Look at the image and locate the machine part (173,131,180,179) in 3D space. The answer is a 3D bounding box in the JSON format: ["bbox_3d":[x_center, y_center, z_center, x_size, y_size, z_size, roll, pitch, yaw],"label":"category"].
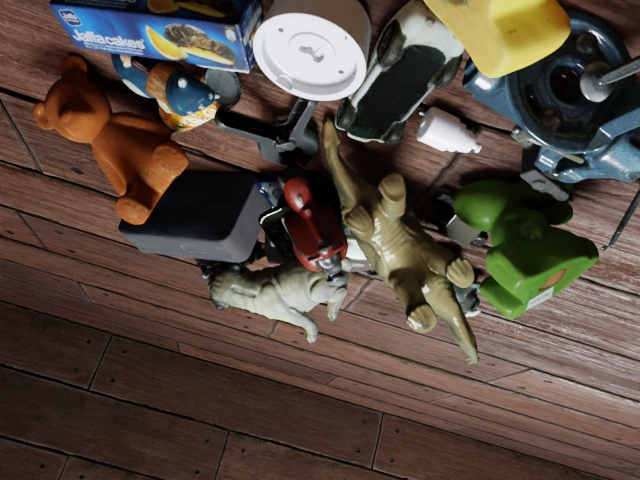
[{"bbox_3d":[-0.239,-0.123,0.800,0.039,0.084,0.138,44,150,15],"label":"machine part"}]

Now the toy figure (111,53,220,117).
[{"bbox_3d":[-0.171,-0.175,0.588,0.155,0.064,0.057,39,131,29],"label":"toy figure"}]

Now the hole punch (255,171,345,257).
[{"bbox_3d":[-0.031,-0.050,0.819,0.116,0.092,0.142,-22,136,6],"label":"hole punch"}]

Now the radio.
[{"bbox_3d":[-0.204,-0.040,0.871,0.230,0.131,0.073,4,151,25],"label":"radio"}]

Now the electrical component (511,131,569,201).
[{"bbox_3d":[0.243,-0.085,0.591,0.094,0.063,0.021,30,152,-25],"label":"electrical component"}]

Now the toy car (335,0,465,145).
[{"bbox_3d":[0.076,-0.158,0.547,0.073,0.056,0.201,15,158,-14],"label":"toy car"}]

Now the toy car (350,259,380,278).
[{"bbox_3d":[0.031,0.033,0.989,0.202,0.053,0.089,7,151,21],"label":"toy car"}]

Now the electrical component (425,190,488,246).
[{"bbox_3d":[0.198,-0.031,0.765,0.102,0.045,0.078,18,127,-11],"label":"electrical component"}]

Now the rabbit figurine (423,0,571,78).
[{"bbox_3d":[0.136,-0.203,0.322,0.162,0.173,0.121,55,172,29],"label":"rabbit figurine"}]

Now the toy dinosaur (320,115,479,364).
[{"bbox_3d":[0.126,0.032,0.741,0.470,0.105,0.199,56,-178,-17],"label":"toy dinosaur"}]

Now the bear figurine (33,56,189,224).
[{"bbox_3d":[-0.268,-0.131,0.677,0.195,0.120,0.132,39,-169,-20],"label":"bear figurine"}]

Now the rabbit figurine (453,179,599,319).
[{"bbox_3d":[0.240,-0.020,0.655,0.159,0.170,0.121,-32,147,2],"label":"rabbit figurine"}]

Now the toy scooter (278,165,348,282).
[{"bbox_3d":[-0.001,-0.002,0.716,0.075,0.135,0.183,-26,138,-2],"label":"toy scooter"}]

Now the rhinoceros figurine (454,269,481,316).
[{"bbox_3d":[0.227,0.073,0.941,0.112,0.073,0.190,-11,144,26],"label":"rhinoceros figurine"}]

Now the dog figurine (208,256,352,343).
[{"bbox_3d":[-0.065,0.060,0.853,0.190,0.121,0.172,24,110,-21],"label":"dog figurine"}]

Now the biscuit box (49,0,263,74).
[{"bbox_3d":[-0.160,-0.222,0.539,0.203,0.063,0.059,10,153,11],"label":"biscuit box"}]

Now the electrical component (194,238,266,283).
[{"bbox_3d":[-0.173,-0.002,0.932,0.134,0.115,0.058,53,172,30],"label":"electrical component"}]

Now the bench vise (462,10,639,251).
[{"bbox_3d":[0.242,-0.111,0.445,0.223,0.129,0.240,39,171,-6],"label":"bench vise"}]

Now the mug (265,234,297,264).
[{"bbox_3d":[-0.036,0.000,0.916,0.107,0.080,0.109,-1,175,7],"label":"mug"}]
